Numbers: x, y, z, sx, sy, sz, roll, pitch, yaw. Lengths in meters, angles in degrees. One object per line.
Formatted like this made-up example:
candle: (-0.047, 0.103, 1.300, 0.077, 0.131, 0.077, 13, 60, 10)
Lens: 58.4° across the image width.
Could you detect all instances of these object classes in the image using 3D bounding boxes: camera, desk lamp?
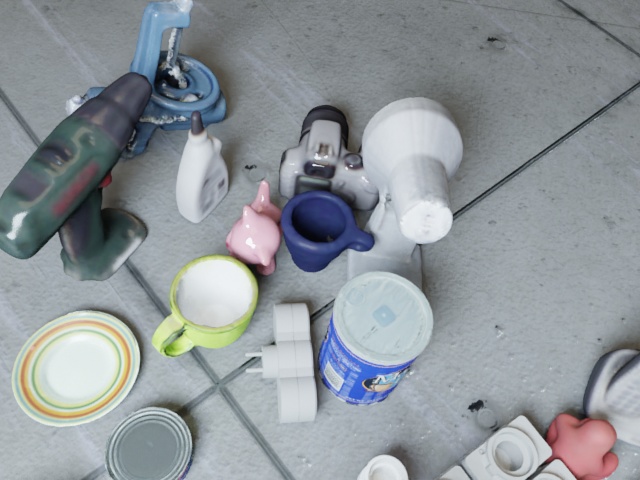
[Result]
camera: (0.021, -0.126, 0.802, 0.143, 0.101, 0.137, 9, 57, -3)
desk lamp: (0.102, -0.031, 0.686, 0.118, 0.213, 0.203, 6, 57, -5)

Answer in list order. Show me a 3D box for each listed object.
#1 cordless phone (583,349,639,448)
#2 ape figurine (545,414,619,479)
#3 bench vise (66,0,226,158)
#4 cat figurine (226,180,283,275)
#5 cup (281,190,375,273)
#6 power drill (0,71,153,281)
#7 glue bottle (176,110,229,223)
cordless phone: (0.392, 0.161, 0.624, 0.147, 0.185, 0.094, 16, 57, 2)
ape figurine: (0.290, 0.223, 0.624, 0.076, 0.092, 0.077, -19, 62, -19)
bench vise: (-0.219, -0.207, 0.745, 0.121, 0.220, 0.208, 42, 61, 18)
cat figurine: (-0.077, -0.014, 0.705, 0.067, 0.118, 0.128, 10, 57, -2)
cup: (0.007, 0.003, 0.721, 0.117, 0.095, 0.092, 19, 57, 4)
power drill: (-0.259, -0.053, 0.647, 0.075, 0.208, 0.230, 27, 58, 9)
glue bottle: (-0.148, -0.097, 0.714, 0.037, 0.173, 0.078, 31, 58, 12)
